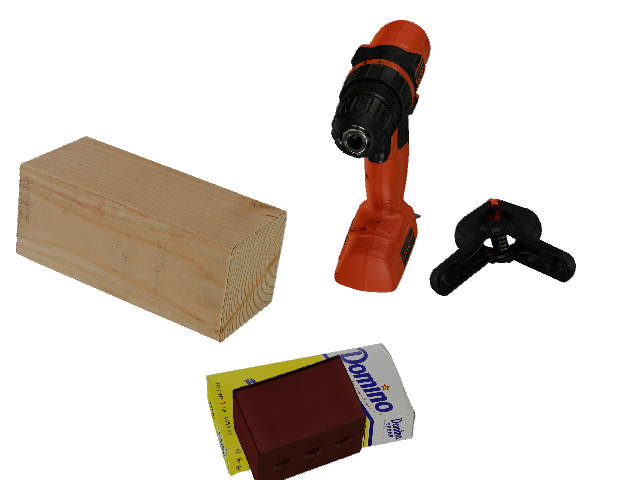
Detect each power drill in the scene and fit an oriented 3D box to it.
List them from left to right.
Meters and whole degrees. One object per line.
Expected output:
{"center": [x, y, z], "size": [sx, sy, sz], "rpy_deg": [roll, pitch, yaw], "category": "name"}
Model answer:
{"center": [0.045, -0.056, 0.818], "size": [0.057, 0.188, 0.184], "rpy_deg": [11, 34, 12], "category": "power drill"}

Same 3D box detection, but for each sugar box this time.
{"center": [-0.010, 0.153, 0.986], "size": [0.176, 0.048, 0.093], "rpy_deg": [-12, 43, -11], "category": "sugar box"}

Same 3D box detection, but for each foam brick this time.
{"center": [-0.015, 0.121, 0.711], "size": [0.078, 0.051, 0.053], "rpy_deg": [-17, -36, -16], "category": "foam brick"}

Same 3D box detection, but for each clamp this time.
{"center": [0.169, 0.003, 0.953], "size": [0.120, 0.039, 0.171], "rpy_deg": [2, 26, 16], "category": "clamp"}

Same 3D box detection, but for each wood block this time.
{"center": [-0.144, -0.005, 0.894], "size": [0.206, 0.090, 0.090], "rpy_deg": [21, 28, 20], "category": "wood block"}
